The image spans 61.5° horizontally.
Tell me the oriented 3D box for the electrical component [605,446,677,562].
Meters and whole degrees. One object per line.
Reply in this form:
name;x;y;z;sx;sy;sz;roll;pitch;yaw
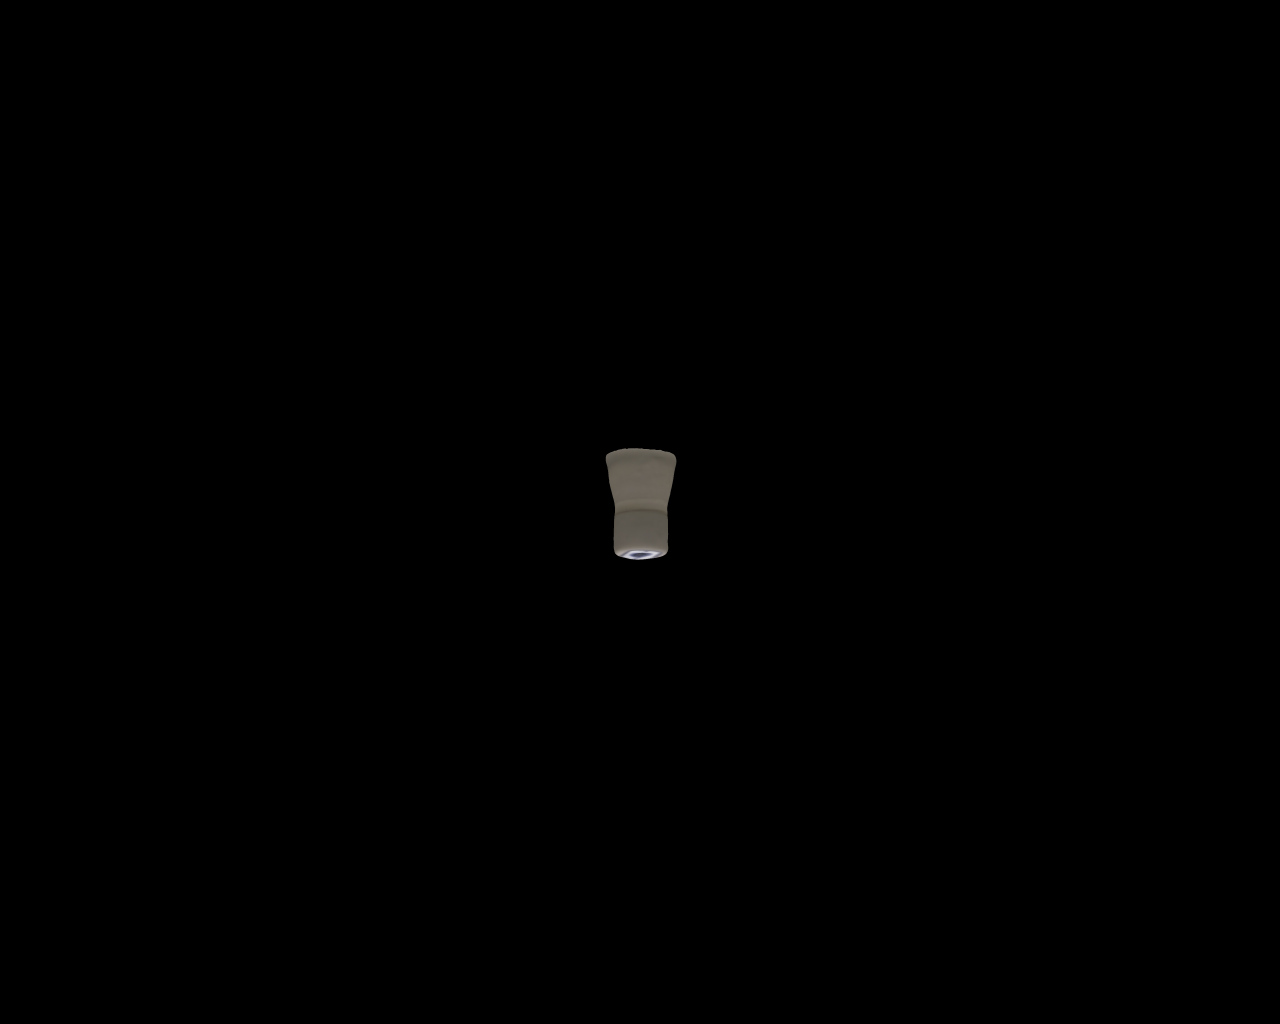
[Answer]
electrical component;0.001;-0.003;0.650;0.044;0.065;0.044;0;-14;0
